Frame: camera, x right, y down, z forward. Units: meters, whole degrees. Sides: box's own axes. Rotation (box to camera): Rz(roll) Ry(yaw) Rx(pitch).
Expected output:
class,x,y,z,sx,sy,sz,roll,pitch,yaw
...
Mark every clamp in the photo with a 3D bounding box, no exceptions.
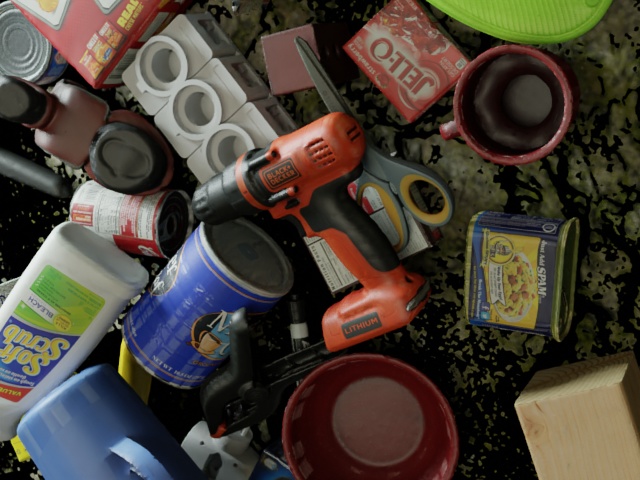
class,x,y,z,sx,sy,sz,roll,pitch,yaw
clamp,-0.353,-0.088,1.109,0.165,0.036,0.210,-28,90,26
clamp,-0.050,0.129,0.993,0.120,0.039,0.172,15,134,-17

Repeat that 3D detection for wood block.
class,x,y,z,sx,sy,sz,roll,pitch,yaw
wood block,0.244,0.210,0.892,0.091,0.090,0.206,-17,95,26

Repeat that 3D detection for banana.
class,x,y,z,sx,sy,sz,roll,pitch,yaw
banana,-0.195,0.168,1.086,0.037,0.069,0.198,14,101,-1

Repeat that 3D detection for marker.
class,x,y,z,sx,sy,sz,roll,pitch,yaw
marker,-0.017,0.109,1.020,0.020,0.020,0.121,-2,101,24

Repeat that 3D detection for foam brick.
class,x,y,z,sx,sy,sz,roll,pitch,yaw
foam brick,-0.008,-0.157,0.920,0.051,0.078,0.053,-8,99,26

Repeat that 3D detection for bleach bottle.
class,x,y,z,sx,sy,sz,roll,pitch,yaw
bleach bottle,-0.270,0.109,1.017,0.102,0.068,0.251,35,106,-2

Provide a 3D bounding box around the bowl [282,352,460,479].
class,x,y,z,sx,sy,sz,roll,pitch,yaw
bowl,0.049,0.175,0.978,0.162,0.055,0.162,2,100,12

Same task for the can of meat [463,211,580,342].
class,x,y,z,sx,sy,sz,roll,pitch,yaw
can of meat,0.169,0.028,0.900,0.084,0.057,0.102,7,104,24

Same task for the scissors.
class,x,y,z,sx,sy,sz,roll,pitch,yaw
scissors,0.050,-0.080,0.881,0.096,0.016,0.202,-8,113,24

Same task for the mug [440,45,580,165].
class,x,y,z,sx,sy,sz,roll,pitch,yaw
mug,0.152,-0.107,0.860,0.117,0.081,0.093,-24,92,26

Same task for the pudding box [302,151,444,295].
class,x,y,z,sx,sy,sz,roll,pitch,yaw
pudding box,0.040,-0.014,0.956,0.114,0.039,0.090,-26,94,28

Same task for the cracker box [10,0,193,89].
class,x,y,z,sx,sy,sz,roll,pitch,yaw
cracker box,-0.216,-0.272,0.987,0.214,0.072,0.164,46,114,8

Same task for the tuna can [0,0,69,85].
class,x,y,z,sx,sy,sz,roll,pitch,yaw
tuna can,-0.290,-0.196,1.057,0.086,0.033,0.086,6,105,22

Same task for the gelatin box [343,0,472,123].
class,x,y,z,sx,sy,sz,roll,pitch,yaw
gelatin box,0.076,-0.155,0.904,0.073,0.030,0.089,-41,87,18

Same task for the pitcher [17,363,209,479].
class,x,y,z,sx,sy,sz,roll,pitch,yaw
pitcher,-0.165,0.234,0.978,0.149,0.144,0.243,-40,84,17

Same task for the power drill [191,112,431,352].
class,x,y,z,sx,sy,sz,roll,pitch,yaw
power drill,-0.006,0.001,0.908,0.185,0.057,0.187,-23,105,38

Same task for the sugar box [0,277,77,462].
class,x,y,z,sx,sy,sz,roll,pitch,yaw
sugar box,-0.305,0.130,1.109,0.048,0.093,0.176,-23,92,26

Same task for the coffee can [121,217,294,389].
class,x,y,z,sx,sy,sz,roll,pitch,yaw
coffee can,-0.106,0.057,1.000,0.103,0.102,0.140,45,115,7

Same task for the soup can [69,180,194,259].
class,x,y,z,sx,sy,sz,roll,pitch,yaw
soup can,-0.183,-0.021,1.034,0.102,0.068,0.068,7,105,22
